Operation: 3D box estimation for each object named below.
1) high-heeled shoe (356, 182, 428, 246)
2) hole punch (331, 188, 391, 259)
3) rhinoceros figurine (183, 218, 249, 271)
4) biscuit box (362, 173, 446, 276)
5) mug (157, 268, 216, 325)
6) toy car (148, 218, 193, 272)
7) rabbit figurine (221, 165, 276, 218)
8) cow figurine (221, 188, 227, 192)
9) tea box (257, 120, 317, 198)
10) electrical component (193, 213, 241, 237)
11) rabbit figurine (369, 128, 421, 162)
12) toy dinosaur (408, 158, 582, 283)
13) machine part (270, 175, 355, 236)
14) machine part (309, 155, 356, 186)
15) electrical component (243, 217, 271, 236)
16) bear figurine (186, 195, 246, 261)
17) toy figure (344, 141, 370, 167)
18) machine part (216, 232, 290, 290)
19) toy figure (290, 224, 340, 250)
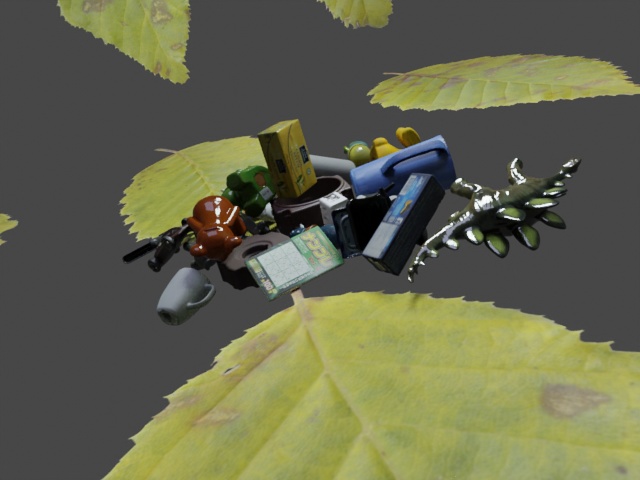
[{"bbox_3d":[0.137,-0.033,1.170,0.145,0.086,0.249,-41,34,17],"label":"high-heeled shoe"},{"bbox_3d":[0.092,-0.025,1.097,0.116,0.142,0.092,-9,-12,-30],"label":"hole punch"},{"bbox_3d":[-0.247,0.003,1.316,0.112,0.073,0.190,-3,27,31],"label":"rhinoceros figurine"},{"bbox_3d":[0.164,-0.033,1.031,0.059,0.062,0.202,15,67,53],"label":"biscuit box"},{"bbox_3d":[-0.266,0.121,1.075,0.110,0.080,0.107,5,41,25],"label":"mug"},{"bbox_3d":[-0.364,0.010,1.300,0.089,0.053,0.202,-49,4,-37],"label":"toy car"},{"bbox_3d":[-0.198,-0.128,1.378,0.170,0.121,0.159,-24,24,41],"label":"rabbit figurine"},{"bbox_3d":[-0.243,-0.123,1.526,0.098,0.068,0.167,-21,4,-23],"label":"cow figurine"},{"bbox_3d":[-0.078,-0.197,1.313,0.068,0.169,0.098,0,30,37],"label":"tea box"},{"bbox_3d":[-0.278,-0.042,1.458,0.134,0.058,0.115,-21,26,-9],"label":"electrical component"},{"bbox_3d":[0.222,-0.217,1.432,0.173,0.162,0.122,-1,10,-7],"label":"rabbit figurine"},{"bbox_3d":[0.331,-0.049,1.019,0.471,0.104,0.199,-28,29,-14],"label":"toy dinosaur"},{"bbox_3d":[-0.019,-0.087,1.350,0.201,0.087,0.201,-18,23,-6],"label":"machine part"},{"bbox_3d":[0.014,-0.190,1.483,0.243,0.079,0.079,2,9,-37],"label":"machine part"},{"bbox_3d":[-0.148,-0.026,1.306,0.045,0.078,0.102,-42,-11,-3],"label":"electrical component"},{"bbox_3d":[-0.218,-0.007,1.160,0.120,0.131,0.196,-18,42,-5],"label":"bear figurine"},{"bbox_3d":[0.117,-0.257,1.632,0.082,0.089,0.180,-20,25,10],"label":"toy figure"},{"bbox_3d":[-0.138,0.041,1.182,0.179,0.056,0.179,-13,24,6],"label":"machine part"},{"bbox_3d":[-0.004,-0.004,1.192,0.155,0.057,0.064,-1,22,43],"label":"toy figure"}]
